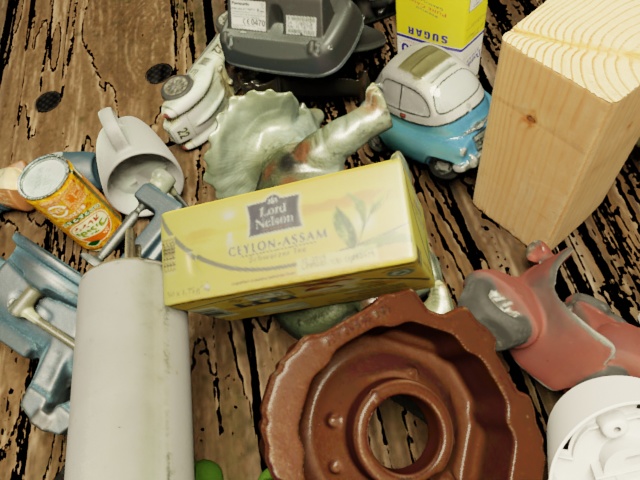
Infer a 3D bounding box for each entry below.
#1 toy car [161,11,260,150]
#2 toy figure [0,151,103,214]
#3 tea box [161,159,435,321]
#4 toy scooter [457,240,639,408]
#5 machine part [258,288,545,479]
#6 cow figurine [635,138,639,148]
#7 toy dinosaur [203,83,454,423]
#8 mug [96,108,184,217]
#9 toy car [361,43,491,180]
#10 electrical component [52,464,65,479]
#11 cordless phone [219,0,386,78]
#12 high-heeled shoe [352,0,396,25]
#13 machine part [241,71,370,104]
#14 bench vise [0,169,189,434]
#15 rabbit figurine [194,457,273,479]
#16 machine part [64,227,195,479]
[{"bbox_3d":[-0.118,-0.194,0.633,0.056,0.073,0.202,20,66,20],"label":"toy car"},{"bbox_3d":[-0.320,-0.065,0.608,0.155,0.057,0.064,-10,21,6],"label":"toy figure"},{"bbox_3d":[-0.013,0.008,0.375,0.170,0.098,0.068,-12,72,14],"label":"tea box"},{"bbox_3d":[0.198,0.066,0.422,0.184,0.075,0.135,35,42,3],"label":"toy scooter"},{"bbox_3d":[0.049,0.122,0.342,0.179,0.056,0.179,3,74,-10],"label":"machine part"},{"bbox_3d":[0.311,-0.118,0.455,0.085,0.127,0.195,-32,39,-4],"label":"cow figurine"},{"bbox_3d":[0.002,0.005,0.482,0.192,0.131,0.405,-18,63,14],"label":"toy dinosaur"},{"bbox_3d":[-0.208,-0.094,0.580,0.081,0.109,0.107,-33,48,-5],"label":"mug"},{"bbox_3d":[0.106,-0.137,0.533,0.109,0.102,0.162,-38,45,-9],"label":"toy car"},{"bbox_3d":[-0.172,0.207,0.431,0.119,0.047,0.075,-31,61,-6],"label":"electrical component"},{"bbox_3d":[-0.010,-0.238,0.608,0.147,0.088,0.184,15,25,23],"label":"cordless phone"},{"bbox_3d":[0.110,-0.303,0.655,0.249,0.086,0.145,12,67,21],"label":"high-heeled shoe"},{"bbox_3d":[-0.013,-0.172,0.604,0.139,0.084,0.039,2,101,5],"label":"machine part"},{"bbox_3d":[-0.192,0.043,0.489,0.224,0.128,0.240,28,73,18],"label":"bench vise"},{"bbox_3d":[-0.089,0.221,0.365,0.170,0.121,0.159,-12,53,-1],"label":"rabbit figurine"},{"bbox_3d":[-0.123,0.101,0.354,0.079,0.079,0.243,-13,60,2],"label":"machine part"}]
